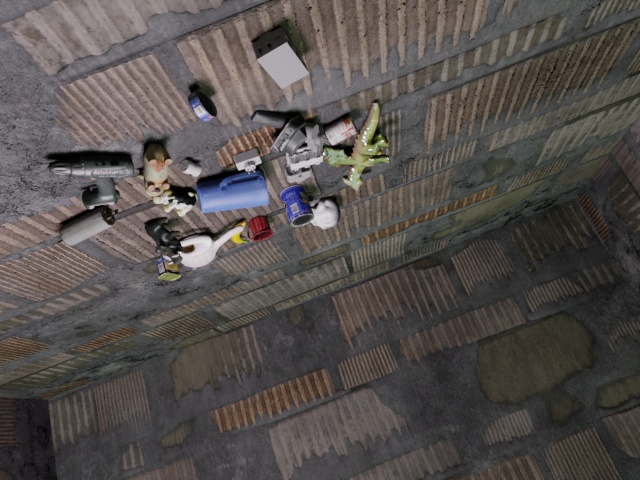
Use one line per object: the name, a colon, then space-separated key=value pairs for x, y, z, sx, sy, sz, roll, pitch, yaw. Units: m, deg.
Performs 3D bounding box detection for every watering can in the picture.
watering can: x=-0.482 y=0.032 z=2.177 sx=0.348 sy=0.106 sz=0.220 roll=-16 pitch=159 yaw=-9

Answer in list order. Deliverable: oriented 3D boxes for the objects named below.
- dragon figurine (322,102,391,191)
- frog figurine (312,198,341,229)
dragon figurine: x=0.127 y=-0.330 z=1.896 sx=0.242 sy=0.125 sz=0.401 roll=-16 pitch=142 yaw=4
frog figurine: x=0.007 y=-0.115 z=2.276 sx=0.160 sy=0.125 sz=0.134 roll=-6 pitch=122 yaw=-12
